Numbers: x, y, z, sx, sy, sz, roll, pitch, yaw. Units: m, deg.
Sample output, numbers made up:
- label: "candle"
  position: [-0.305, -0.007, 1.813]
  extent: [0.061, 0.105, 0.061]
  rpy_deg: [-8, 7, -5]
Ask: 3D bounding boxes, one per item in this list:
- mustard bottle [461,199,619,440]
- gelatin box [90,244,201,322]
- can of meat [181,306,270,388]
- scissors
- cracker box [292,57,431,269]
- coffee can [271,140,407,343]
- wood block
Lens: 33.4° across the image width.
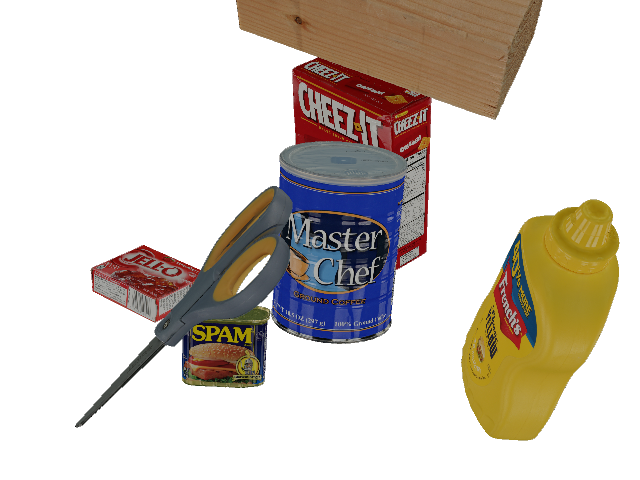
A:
- label: "mustard bottle"
  position: [0.139, 0.041, 0.665]
  extent: [0.058, 0.096, 0.192]
  rpy_deg: [5, -38, -7]
- label: "gelatin box"
  position: [-0.167, 0.040, 1.042]
  extent: [0.089, 0.030, 0.073]
  rpy_deg: [22, 31, 30]
- label: "can of meat"
  position: [-0.111, 0.121, 1.231]
  extent: [0.102, 0.084, 0.057]
  rpy_deg: [3, 13, 0]
- label: "scissors"
  position: [-0.080, 0.054, 0.634]
  extent: [0.016, 0.202, 0.096]
  rpy_deg: [36, 4, -25]
- label: "cracker box"
  position: [0.045, -0.090, 1.245]
  extent: [0.072, 0.214, 0.164]
  rpy_deg: [-30, 44, -33]
- label: "coffee can"
  position: [0.014, -0.001, 0.875]
  extent: [0.103, 0.140, 0.103]
  rpy_deg: [4, 21, -2]
- label: "wood block"
  position: [0.049, -0.177, 0.769]
  extent: [0.206, 0.090, 0.091]
  rpy_deg: [22, -25, 12]
